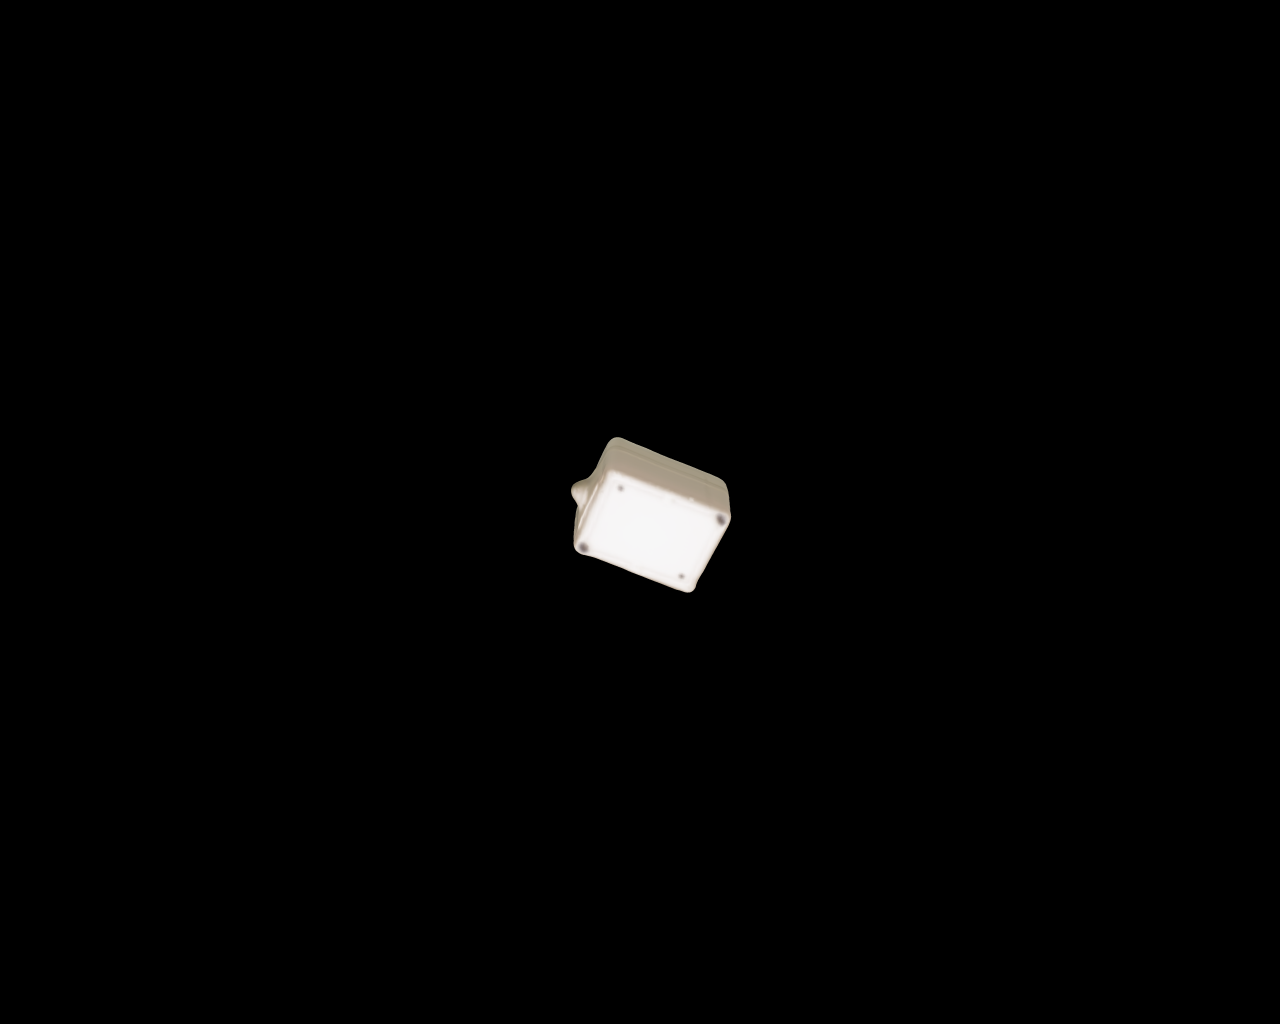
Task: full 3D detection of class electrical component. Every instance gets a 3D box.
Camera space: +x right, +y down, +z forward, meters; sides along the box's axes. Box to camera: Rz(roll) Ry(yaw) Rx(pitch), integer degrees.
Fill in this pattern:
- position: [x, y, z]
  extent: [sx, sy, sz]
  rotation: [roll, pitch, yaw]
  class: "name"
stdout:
- position: [0.001, -0.003, 0.650]
  extent: [0.096, 0.061, 0.061]
  rotation: [21, 25, -10]
  class: "electrical component"
